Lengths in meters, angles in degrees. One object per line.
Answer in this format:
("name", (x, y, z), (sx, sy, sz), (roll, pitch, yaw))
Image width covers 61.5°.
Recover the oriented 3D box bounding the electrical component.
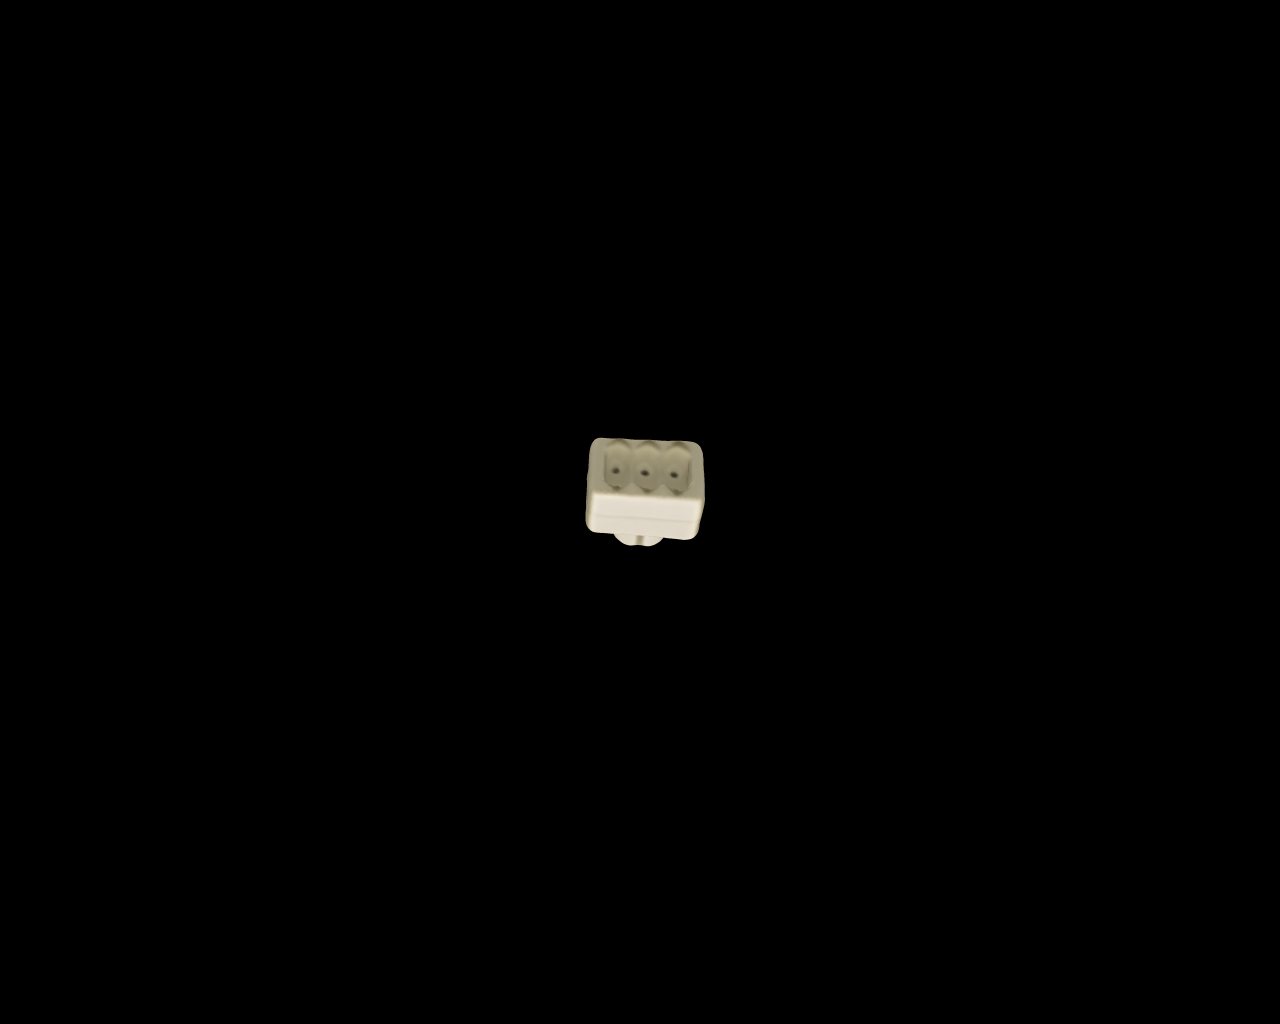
("electrical component", (0.001, -0.003, 0.650), (0.066, 0.047, 0.076), (4, -39, -4))
